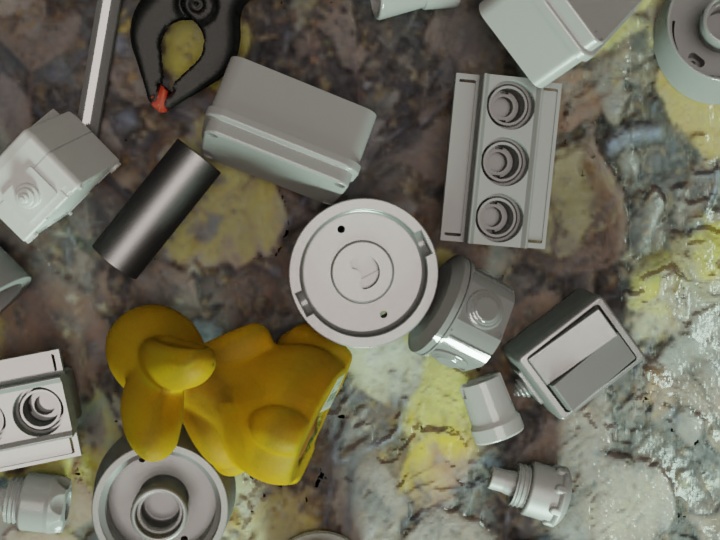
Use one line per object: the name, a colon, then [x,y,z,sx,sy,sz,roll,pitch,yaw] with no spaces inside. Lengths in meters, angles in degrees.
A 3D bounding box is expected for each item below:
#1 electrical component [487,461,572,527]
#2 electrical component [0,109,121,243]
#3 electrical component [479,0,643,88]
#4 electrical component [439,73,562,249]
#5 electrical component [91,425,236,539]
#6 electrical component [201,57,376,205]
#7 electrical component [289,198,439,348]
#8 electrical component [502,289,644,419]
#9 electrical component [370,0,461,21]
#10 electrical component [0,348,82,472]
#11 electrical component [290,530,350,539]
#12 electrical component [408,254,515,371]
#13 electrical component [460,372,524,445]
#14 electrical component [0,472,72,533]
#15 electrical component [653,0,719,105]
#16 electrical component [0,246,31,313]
electrical component: [0.131,0.169,0.834,0.062,0.048,0.048,16,93,0]
electrical component: [-0.222,-0.067,0.747,0.062,0.096,0.061,-41,98,18]
electrical component: [0.146,-0.191,0.767,0.078,0.113,0.057,51,133,-7]
electrical component: [0.101,-0.080,0.800,0.079,0.063,0.121,5,94,-6]
electrical component: [-0.147,0.173,0.798,0.108,0.060,0.108,0,95,-6]
electrical component: [-0.054,-0.097,0.771,0.113,0.078,0.057,21,78,-7]
electrical component: [0.000,0.000,0.798,0.108,0.060,0.108,0,95,-6]
electrical component: [0.157,0.068,0.819,0.096,0.061,0.061,-37,97,-2]
electrical component: [0.043,-0.209,0.795,0.065,0.044,0.044,-7,95,-10]
electrical component: [-0.268,0.105,0.779,0.121,0.063,0.078,-11,96,-5]
electrical component: [-0.030,0.244,0.820,0.080,0.051,0.080,0,95,-6]
electrical component: [0.074,0.033,0.799,0.051,0.080,0.080,27,92,-13]
electrical component: [0.100,0.106,0.828,0.040,0.040,0.046,-20,91,-4]
electrical component: [-0.248,0.171,0.797,0.062,0.043,0.043,7,94,-5]
electrical component: [0.276,-0.181,0.821,0.099,0.064,0.099,0,86,5]
electrical component: [-0.293,0.015,0.749,0.108,0.108,0.060,-39,92,-1]
